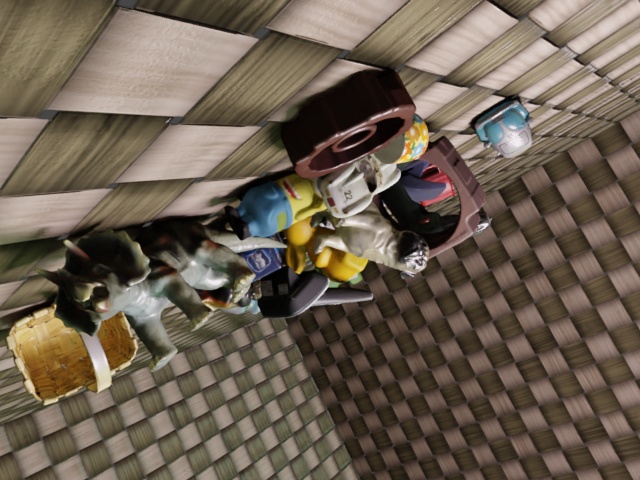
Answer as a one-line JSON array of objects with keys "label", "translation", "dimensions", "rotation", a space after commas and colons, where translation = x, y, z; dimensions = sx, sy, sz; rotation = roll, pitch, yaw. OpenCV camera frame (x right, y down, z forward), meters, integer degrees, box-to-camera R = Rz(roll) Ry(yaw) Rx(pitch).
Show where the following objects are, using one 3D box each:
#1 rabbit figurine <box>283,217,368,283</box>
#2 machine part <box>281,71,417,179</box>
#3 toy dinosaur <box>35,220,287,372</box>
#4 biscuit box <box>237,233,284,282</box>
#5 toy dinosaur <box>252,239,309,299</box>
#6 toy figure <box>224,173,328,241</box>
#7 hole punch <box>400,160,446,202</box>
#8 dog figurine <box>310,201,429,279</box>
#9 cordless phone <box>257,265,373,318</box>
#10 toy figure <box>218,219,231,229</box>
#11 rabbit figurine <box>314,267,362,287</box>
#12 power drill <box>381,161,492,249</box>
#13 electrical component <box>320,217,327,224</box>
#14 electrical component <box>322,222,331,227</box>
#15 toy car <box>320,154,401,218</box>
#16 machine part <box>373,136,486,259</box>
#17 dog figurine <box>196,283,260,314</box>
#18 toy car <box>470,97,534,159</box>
[{"label": "rabbit figurine", "translation": [-0.002, -0.003, 1.014], "dimensions": [0.162, 0.173, 0.122], "rotation": [-34, -154, 51]}, {"label": "machine part", "translation": [0.035, -0.140, 0.672], "dimensions": [0.179, 0.056, 0.179], "rotation": [-25, 172, -4]}, {"label": "toy dinosaur", "translation": [-0.203, 0.034, 0.744], "dimensions": [0.131, 0.192, 0.405], "rotation": [-44, 180, 28]}, {"label": "biscuit box", "translation": [-0.106, 0.018, 0.996], "dimensions": [0.063, 0.059, 0.203], "rotation": [-27, -171, 2]}, {"label": "toy dinosaur", "translation": [-0.099, 0.053, 1.287], "dimensions": [0.198, 0.105, 0.471], "rotation": [-29, -178, -11]}, {"label": "toy figure", "translation": [-0.056, -0.058, 0.821], "dimensions": [0.180, 0.082, 0.089], "rotation": [-28, -175, -21]}, {"label": "hole punch", "translation": [0.210, -0.125, 1.187], "dimensions": [0.116, 0.092, 0.142], "rotation": [-22, 175, -5]}, {"label": "dog figurine", "translation": [0.092, -0.029, 0.928], "dimensions": [0.190, 0.172, 0.121], "rotation": [17, 146, -21]}, {"label": "cordless phone", "translation": [-0.008, 0.098, 0.986], "dimensions": [0.184, 0.088, 0.147], "rotation": [4, 170, -31]}, {"label": "toy figure", "translation": [-0.166, -0.004, 0.900], "dimensions": [0.154, 0.058, 0.064], "rotation": [-26, 131, 2]}, {"label": "rabbit figurine", "translation": [0.017, 0.036, 1.434], "dimensions": [0.121, 0.170, 0.158], "rotation": [-27, 130, -10]}, {"label": "power drill", "translation": [0.195, -0.071, 1.067], "dimensions": [0.232, 0.207, 0.086], "rotation": [-27, 178, 22]}, {"label": "electrical component", "translation": [0.033, -0.062, 1.070], "dimensions": [0.119, 0.075, 0.047], "rotation": [-33, 169, 18]}, {"label": "electrical component", "translation": [-0.008, -0.047, 1.135], "dimensions": [0.078, 0.045, 0.102], "rotation": [-29, 171, 9]}, {"label": "toy car", "translation": [0.067, -0.098, 0.820], "dimensions": [0.056, 0.073, 0.202], "rotation": [-13, -162, 41]}, {"label": "machine part", "translation": [0.173, -0.074, 0.959], "dimensions": [0.201, 0.201, 0.087], "rotation": [-33, -175, 33]}, {"label": "dog figurine", "translation": [-0.196, 0.082, 0.997], "dimensions": [0.192, 0.108, 0.219], "rotation": [11, 179, 17]}, {"label": "toy car", "translation": [0.381, -0.216, 1.095], "dimensions": [0.109, 0.103, 0.161], "rotation": [-29, 169, 22]}]
